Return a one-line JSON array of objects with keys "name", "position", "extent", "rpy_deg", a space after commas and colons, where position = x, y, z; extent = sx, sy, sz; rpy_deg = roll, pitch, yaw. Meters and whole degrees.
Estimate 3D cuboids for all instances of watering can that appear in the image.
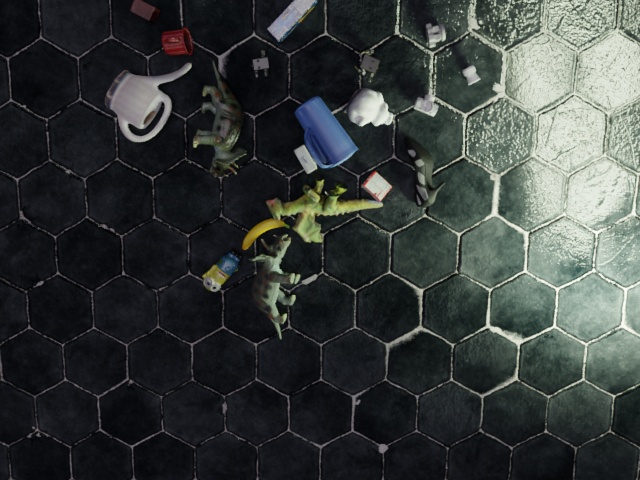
[{"name": "watering can", "position": [-0.615, -0.519, 1.816], "extent": [0.224, 0.105, 0.345], "rpy_deg": [33, 99, -3]}]

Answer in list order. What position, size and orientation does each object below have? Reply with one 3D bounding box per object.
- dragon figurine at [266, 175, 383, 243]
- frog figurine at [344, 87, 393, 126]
[{"name": "dragon figurine", "position": [0.006, -0.095, 1.890], "extent": [0.409, 0.125, 0.238], "rpy_deg": [17, 118, -15]}, {"name": "frog figurine", "position": [0.178, -0.453, 1.806], "extent": [0.160, 0.121, 0.138], "rpy_deg": [37, 80, 6]}]
